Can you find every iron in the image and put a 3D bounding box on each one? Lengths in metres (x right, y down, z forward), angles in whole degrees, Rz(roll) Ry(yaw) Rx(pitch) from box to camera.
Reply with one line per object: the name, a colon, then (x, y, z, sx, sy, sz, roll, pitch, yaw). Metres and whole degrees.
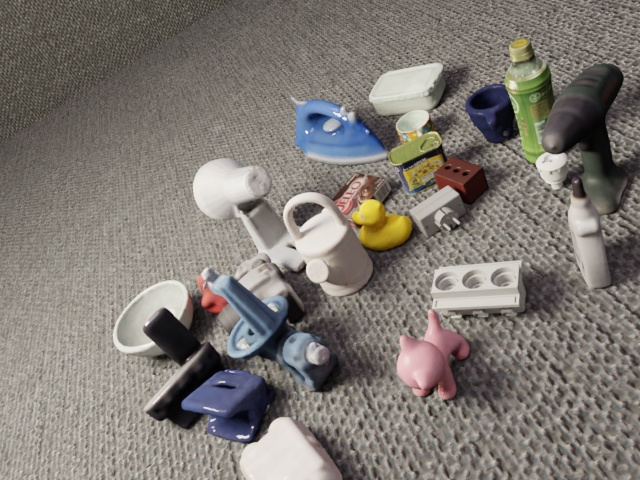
iron: (0.036, -0.254, 1.269, 0.257, 0.142, 0.119, 19, 60, 46)

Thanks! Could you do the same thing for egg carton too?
egg carton: (-0.038, 0.307, 0.752, 0.107, 0.070, 0.149, -41, 38, -12)

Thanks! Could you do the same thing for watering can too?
watering can: (0.011, 0.003, 0.956, 0.101, 0.195, 0.172, -30, 37, 2)

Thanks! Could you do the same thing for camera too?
camera: (-0.120, 0.102, 1.013, 0.137, 0.101, 0.142, -37, 38, -7)

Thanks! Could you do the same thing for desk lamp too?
desk lamp: (-0.122, -0.060, 1.102, 0.202, 0.214, 0.118, 13, 56, 43)

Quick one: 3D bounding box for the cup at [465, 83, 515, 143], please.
cup: (0.328, -0.222, 1.070, 0.091, 0.095, 0.118, -13, 41, 23)

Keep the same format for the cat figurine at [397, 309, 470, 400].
cat figurine: (0.142, 0.153, 0.759, 0.067, 0.118, 0.128, -2, 46, 33)

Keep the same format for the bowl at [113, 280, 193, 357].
bowl: (-0.304, 0.162, 1.095, 0.167, 0.075, 0.167, -19, 39, 16)

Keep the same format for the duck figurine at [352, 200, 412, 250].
duck figurine: (0.107, -0.035, 1.021, 0.104, 0.086, 0.077, -6, 44, 30)

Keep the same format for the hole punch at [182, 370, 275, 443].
hole punch: (-0.141, 0.242, 0.879, 0.108, 0.091, 0.101, -2, 46, 33)

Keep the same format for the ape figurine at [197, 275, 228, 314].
ape figurine: (-0.197, 0.094, 1.083, 0.078, 0.092, 0.075, -42, 38, -13)

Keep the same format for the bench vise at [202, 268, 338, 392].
bench vise: (-0.073, 0.120, 0.861, 0.206, 0.220, 0.121, -4, 45, 32)

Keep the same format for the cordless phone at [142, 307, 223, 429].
cordless phone: (-0.247, 0.201, 0.920, 0.093, 0.186, 0.148, 16, 58, 44)

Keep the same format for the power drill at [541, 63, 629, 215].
power drill: (0.393, -0.140, 0.839, 0.075, 0.209, 0.230, 7, 52, 40)

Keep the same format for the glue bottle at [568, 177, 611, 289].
glue bottle: (0.352, -0.016, 0.757, 0.037, 0.174, 0.078, -17, 40, 19)
